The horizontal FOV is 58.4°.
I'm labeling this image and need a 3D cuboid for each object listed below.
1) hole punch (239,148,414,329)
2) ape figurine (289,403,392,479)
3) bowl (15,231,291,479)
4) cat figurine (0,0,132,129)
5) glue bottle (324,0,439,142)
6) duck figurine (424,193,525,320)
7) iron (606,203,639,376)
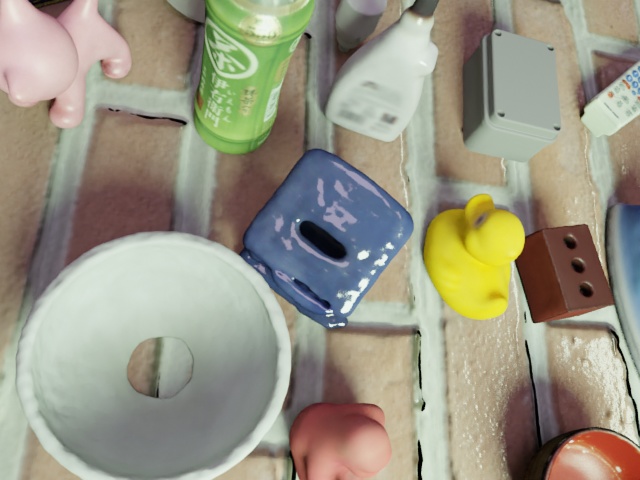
[{"bbox_3d":[0.004,0.002,0.444,0.108,0.091,0.101,36,65,0],"label":"hole punch"},{"bbox_3d":[0.020,0.143,0.395,0.078,0.092,0.076,-38,83,-25],"label":"ape figurine"},{"bbox_3d":[-0.107,0.083,0.391,0.168,0.074,0.167,6,69,-14],"label":"bowl"},{"bbox_3d":[-0.200,-0.145,0.426,0.067,0.117,0.128,29,65,-4],"label":"cat figurine"},{"bbox_3d":[0.060,-0.146,0.471,0.078,0.173,0.037,20,66,-8],"label":"glue bottle"},{"bbox_3d":[0.139,0.011,0.482,0.078,0.086,0.104,-7,72,-18],"label":"duck figurine"},{"bbox_3d":[0.353,0.061,0.495,0.119,0.141,0.258,-12,74,-20],"label":"iron"}]
